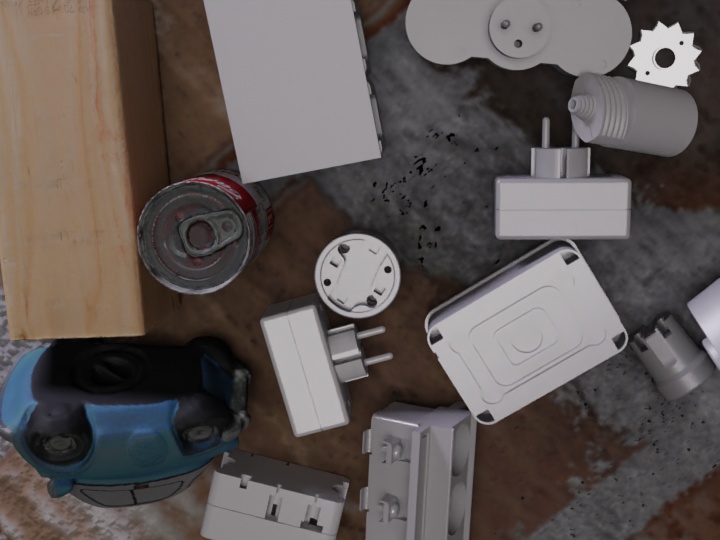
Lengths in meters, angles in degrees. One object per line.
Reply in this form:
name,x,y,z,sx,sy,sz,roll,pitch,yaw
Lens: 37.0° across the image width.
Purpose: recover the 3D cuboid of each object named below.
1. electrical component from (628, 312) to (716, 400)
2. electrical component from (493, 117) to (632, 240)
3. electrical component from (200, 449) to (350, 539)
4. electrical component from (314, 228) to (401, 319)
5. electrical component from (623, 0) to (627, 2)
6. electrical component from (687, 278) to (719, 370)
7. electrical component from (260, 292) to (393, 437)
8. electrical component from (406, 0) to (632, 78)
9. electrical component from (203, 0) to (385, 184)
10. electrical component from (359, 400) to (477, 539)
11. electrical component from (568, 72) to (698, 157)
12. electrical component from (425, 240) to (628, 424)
electrical component,0.203,0.056,0.706,0.040,0.040,0.046,-37,90,9
electrical component,0.128,-0.060,0.686,0.083,0.047,0.075,0,99,4
electrical component,-0.058,0.166,0.737,0.089,0.050,0.055,14,100,2
electrical component,0.000,0.000,0.706,0.055,0.047,0.055,1,100,4
electrical component,0.176,-0.232,0.644,0.121,0.063,0.078,-44,94,10
electrical component,0.253,0.044,0.673,0.064,0.099,0.099,-35,96,15
electrical component,-0.017,0.057,0.717,0.076,0.047,0.083,-15,99,5
electrical component,0.097,-0.148,0.659,0.138,0.073,0.052,6,100,3
electrical component,-0.042,-0.138,0.677,0.089,0.061,0.150,-10,99,6
electrical component,0.038,0.153,0.720,0.063,0.079,0.121,7,101,26
electrical component,0.162,-0.096,0.661,0.081,0.043,0.043,5,102,-29
electrical component,0.106,0.038,0.700,0.113,0.057,0.078,-31,96,9
